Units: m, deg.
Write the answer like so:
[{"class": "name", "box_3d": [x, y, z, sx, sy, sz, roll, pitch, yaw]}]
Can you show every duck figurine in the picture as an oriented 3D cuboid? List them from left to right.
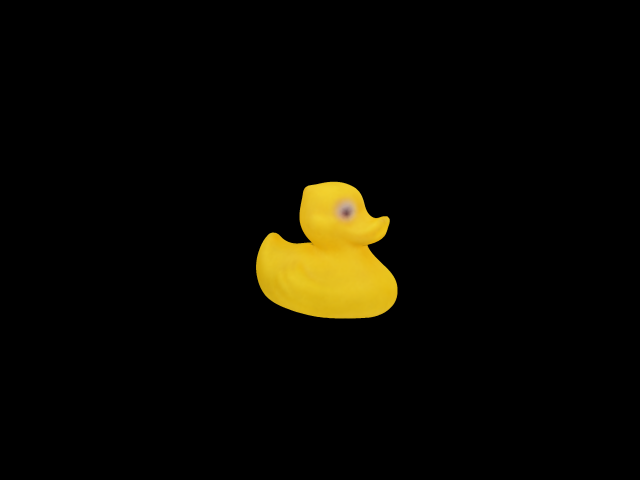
[{"class": "duck figurine", "box_3d": [0.004, 0.001, 0.400, 0.104, 0.086, 0.078, 8, 19, 25]}]
